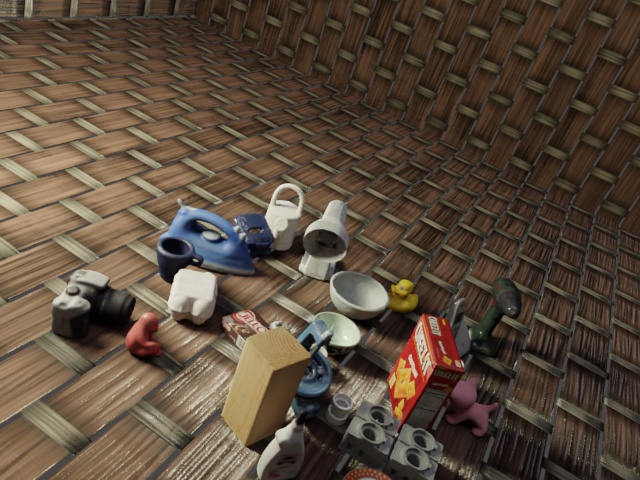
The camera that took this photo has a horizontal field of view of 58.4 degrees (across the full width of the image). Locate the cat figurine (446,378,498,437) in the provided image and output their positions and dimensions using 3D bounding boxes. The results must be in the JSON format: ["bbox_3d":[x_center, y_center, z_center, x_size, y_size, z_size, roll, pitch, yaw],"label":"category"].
[{"bbox_3d":[0.337,0.367,1.293,0.127,0.118,0.067,22,30,2],"label":"cat figurine"}]

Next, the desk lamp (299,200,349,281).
[{"bbox_3d":[0.015,0.006,1.586,0.118,0.213,0.203,20,30,-1],"label":"desk lamp"}]

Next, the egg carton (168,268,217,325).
[{"bbox_3d":[-0.294,0.129,1.336,0.107,0.069,0.150,13,31,-13],"label":"egg carton"}]

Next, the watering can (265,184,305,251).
[{"bbox_3d":[-0.102,-0.070,1.656,0.101,0.194,0.172,6,33,-23],"label":"watering can"}]

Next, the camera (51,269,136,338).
[{"bbox_3d":[-0.465,0.130,1.196,0.137,0.101,0.143,18,30,-5],"label":"camera"}]

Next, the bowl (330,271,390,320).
[{"bbox_3d":[0.096,0.160,1.524,0.167,0.075,0.167,16,30,-9],"label":"bowl"}]

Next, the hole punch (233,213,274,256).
[{"bbox_3d":[-0.188,-0.015,1.617,0.109,0.091,0.100,-9,41,-41],"label":"hole punch"}]

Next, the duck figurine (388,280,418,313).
[{"bbox_3d":[0.235,0.152,1.614,0.105,0.086,0.077,8,32,-22],"label":"duck figurine"}]

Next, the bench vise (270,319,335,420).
[{"bbox_3d":[-0.050,0.230,1.172,0.206,0.220,0.122,37,34,27],"label":"bench vise"}]

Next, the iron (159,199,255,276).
[{"bbox_3d":[-0.277,-0.009,1.499,0.258,0.141,0.118,20,30,-1],"label":"iron"}]

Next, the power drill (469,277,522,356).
[{"bbox_3d":[0.479,0.207,1.553,0.075,0.208,0.230,22,30,3],"label":"power drill"}]

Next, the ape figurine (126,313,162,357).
[{"bbox_3d":[-0.355,0.190,1.176,0.076,0.092,0.077,10,31,-18],"label":"ape figurine"}]

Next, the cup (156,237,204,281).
[{"bbox_3d":[-0.345,0.057,1.397,0.118,0.095,0.091,20,30,-2],"label":"cup"}]

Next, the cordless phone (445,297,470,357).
[{"bbox_3d":[0.354,0.220,1.476,0.094,0.185,0.148,38,34,28],"label":"cordless phone"}]

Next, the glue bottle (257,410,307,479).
[{"bbox_3d":[-0.054,0.358,1.007,0.078,0.173,0.037,2,34,-29],"label":"glue bottle"}]
